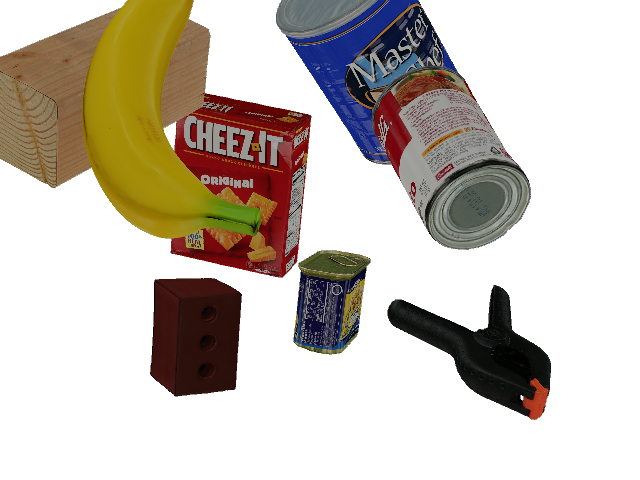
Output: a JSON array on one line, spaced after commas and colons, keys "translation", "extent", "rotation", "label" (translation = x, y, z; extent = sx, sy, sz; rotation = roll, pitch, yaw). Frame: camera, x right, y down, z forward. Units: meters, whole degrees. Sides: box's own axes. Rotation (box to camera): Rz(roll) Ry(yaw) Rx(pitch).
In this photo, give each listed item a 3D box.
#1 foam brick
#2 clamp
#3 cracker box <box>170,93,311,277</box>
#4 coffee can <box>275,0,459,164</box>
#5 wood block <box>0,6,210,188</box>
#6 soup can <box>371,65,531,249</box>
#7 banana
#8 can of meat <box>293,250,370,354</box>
[{"translation": [-0.095, 0.071, 0.811], "extent": [0.052, 0.078, 0.051], "rotation": [-3, 12, -30], "label": "foam brick"}, {"translation": [0.150, 0.089, 0.919], "extent": [0.120, 0.039, 0.172], "rotation": [-18, 38, -26], "label": "clamp"}, {"translation": [-0.107, -0.070, 1.395], "extent": [0.164, 0.214, 0.072], "rotation": [13, 27, 14], "label": "cracker box"}, {"translation": [0.044, -0.145, 0.841], "extent": [0.103, 0.102, 0.140], "rotation": [0, -41, 40], "label": "coffee can"}, {"translation": [-0.203, -0.142, 0.991], "extent": [0.090, 0.091, 0.205], "rotation": [28, 39, 21], "label": "wood block"}, {"translation": [0.080, -0.052, 0.659], "extent": [0.068, 0.069, 0.102], "rotation": [0, 41, -22], "label": "soup can"}, {"translation": [-0.081, -0.065, 0.517], "extent": [0.069, 0.198, 0.037], "rotation": [-5, -41, -15], "label": "banana"}, {"translation": [0.010, 0.061, 1.085], "extent": [0.057, 0.084, 0.102], "rotation": [10, 12, 15], "label": "can of meat"}]
